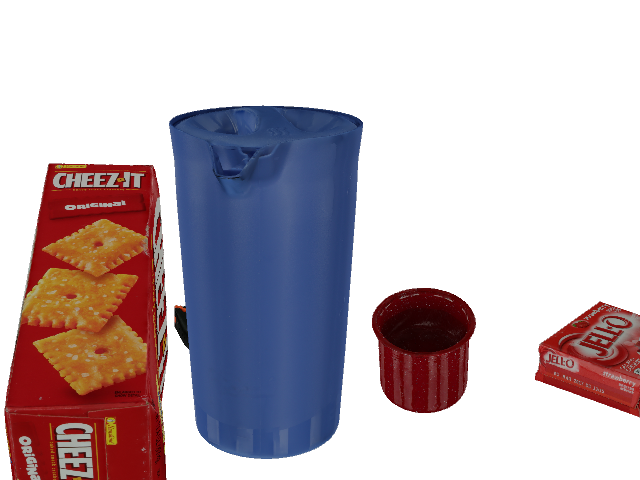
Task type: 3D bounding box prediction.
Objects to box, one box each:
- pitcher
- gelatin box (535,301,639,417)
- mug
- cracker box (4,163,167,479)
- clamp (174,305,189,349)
[{"bbox_3d":[-0.035,0.024,0.777,0.149,0.243,0.145,-10,20,-30],"label":"pitcher"},{"bbox_3d":[0.193,0.075,0.693,0.073,0.030,0.089,19,27,36],"label":"gelatin box"},{"bbox_3d":[0.097,0.096,0.990,0.093,0.081,0.117,3,38,9],"label":"mug"},{"bbox_3d":[-0.119,0.079,0.585,0.072,0.164,0.214,0,34,-7],"label":"cracker box"},{"bbox_3d":[-0.099,0.122,1.261,0.210,0.036,0.164,14,23,27],"label":"clamp"}]
